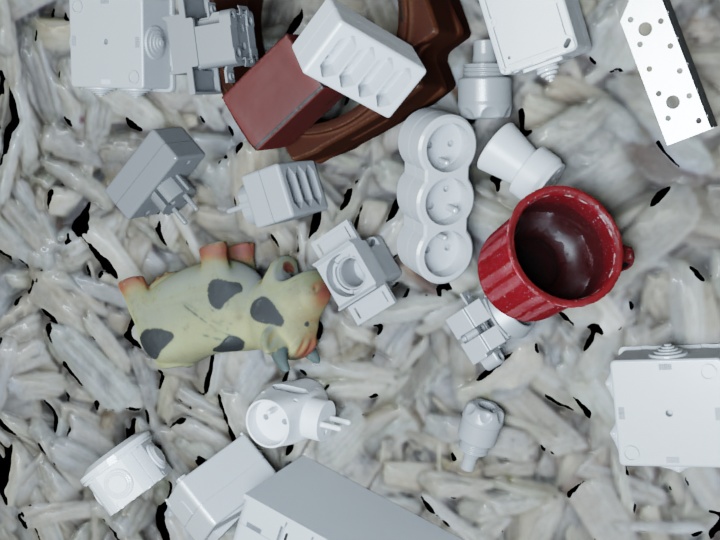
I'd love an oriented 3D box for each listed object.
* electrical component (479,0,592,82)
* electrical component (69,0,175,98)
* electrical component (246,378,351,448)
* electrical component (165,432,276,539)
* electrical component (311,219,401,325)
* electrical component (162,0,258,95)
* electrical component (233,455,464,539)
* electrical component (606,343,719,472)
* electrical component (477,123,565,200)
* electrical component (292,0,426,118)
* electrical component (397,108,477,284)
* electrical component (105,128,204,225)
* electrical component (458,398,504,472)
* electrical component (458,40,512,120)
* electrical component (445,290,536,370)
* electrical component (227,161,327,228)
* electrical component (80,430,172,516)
[{"bbox_3d":[0.135,-0.189,0.819,0.062,0.061,0.096,-16,92,27],"label":"electrical component"},{"bbox_3d":[-0.221,-0.210,0.993,0.100,0.048,0.099,6,101,25],"label":"electrical component"},{"bbox_3d":[-0.048,0.130,0.953,0.079,0.077,0.043,10,103,23],"label":"electrical component"},{"bbox_3d":[-0.121,0.201,0.996,0.061,0.096,0.061,49,144,11],"label":"electrical component"},{"bbox_3d":[0.000,0.000,0.915,0.042,0.064,0.081,-32,85,26],"label":"electrical component"},{"bbox_3d":[-0.117,-0.182,0.858,0.064,0.042,0.081,-4,98,23],"label":"electrical component"},{"bbox_3d":[-0.005,0.244,0.936,0.186,0.105,0.060,24,109,20],"label":"electrical component"},{"bbox_3d":[0.242,0.105,0.827,0.100,0.048,0.099,-4,96,27],"label":"electrical component"},{"bbox_3d":[0.128,-0.083,0.850,0.055,0.045,0.045,39,113,15],"label":"electrical component"},{"bbox_3d":[-0.005,-0.165,0.794,0.047,0.083,0.075,-49,39,24],"label":"electrical component"},{"bbox_3d":[0.054,-0.064,0.884,0.074,0.052,0.138,-144,51,-61],"label":"electrical component"},{"bbox_3d":[-0.179,-0.076,0.997,0.075,0.047,0.083,49,115,10],"label":"electrical component"},{"bbox_3d":[0.099,0.142,0.909,0.035,0.035,0.061,22,110,21],"label":"electrical component"},{"bbox_3d":[0.099,-0.151,0.853,0.043,0.043,0.062,3,99,25],"label":"electrical component"},{"bbox_3d":[0.110,0.042,0.880,0.055,0.048,0.066,-36,82,34],"label":"electrical component"},{"bbox_3d":[-0.081,-0.062,0.942,0.077,0.066,0.047,-16,92,27],"label":"electrical component"},{"bbox_3d":[-0.228,0.198,1.051,0.080,0.080,0.051,-38,87,26],"label":"electrical component"}]
